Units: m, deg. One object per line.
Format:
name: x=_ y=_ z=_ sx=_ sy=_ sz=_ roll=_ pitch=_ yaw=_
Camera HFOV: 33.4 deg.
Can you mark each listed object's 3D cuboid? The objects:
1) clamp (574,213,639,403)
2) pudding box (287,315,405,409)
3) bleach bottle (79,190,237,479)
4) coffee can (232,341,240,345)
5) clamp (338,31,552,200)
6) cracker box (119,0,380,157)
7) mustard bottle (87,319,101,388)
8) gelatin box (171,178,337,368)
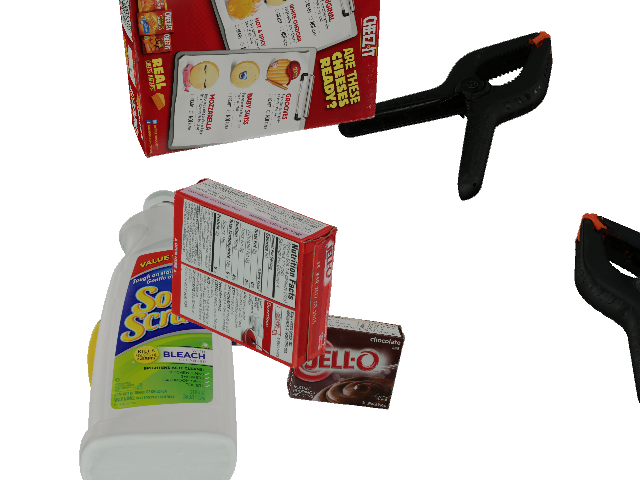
clamp: x=0.237 y=0.044 z=0.724 sx=0.120 sy=0.039 sz=0.171 roll=-3 pitch=45 yaw=-19
pudding box: x=0.027 y=0.129 z=1.149 sx=0.113 sy=0.090 sz=0.039 roll=7 pitch=23 yaw=-9
bleach bottle: x=-0.116 y=0.057 z=0.758 sx=0.102 sy=0.068 sz=0.251 roll=-1 pitch=44 yaw=-10
coffee can: x=-0.098 y=0.045 z=1.331 sx=0.103 sy=0.140 sz=0.103 roll=-2 pitch=26 yaw=1
clamp: x=0.143 y=-0.120 z=0.961 sx=0.209 sy=0.036 sz=0.165 roll=-33 pitch=46 yaw=-17
cracker box: x=-0.060 y=-0.172 z=0.915 sx=0.213 sy=0.164 sz=0.072 roll=-12 pitch=40 yaw=-16
mustard bottle: x=-0.135 y=0.091 z=1.007 sx=0.058 sy=0.096 sz=0.191 roll=10 pitch=21 yaw=29
gelatin box: x=-0.036 y=0.016 z=0.553 sx=0.089 sy=0.073 sz=0.030 roll=20 pitch=30 yaw=30
